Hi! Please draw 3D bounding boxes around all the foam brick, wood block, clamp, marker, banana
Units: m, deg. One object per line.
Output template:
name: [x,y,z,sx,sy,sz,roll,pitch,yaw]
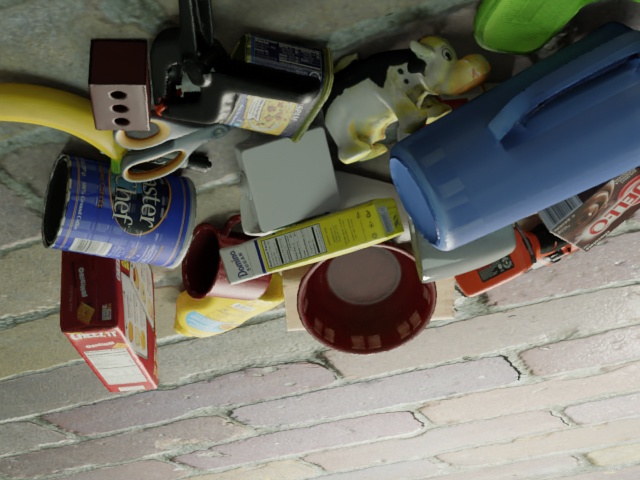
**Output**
foam brick: [-0.184,-0.141,0.983,0.053,0.051,0.078,-1,154,-6]
wood block: [0.058,0.045,1.320,0.206,0.091,0.090,-4,129,1]
clamp: [-0.102,-0.163,0.923,0.164,0.036,0.210,55,148,-13]
marker: [-0.171,-0.089,1.124,0.121,0.020,0.020,10,150,-26]
banana: [-0.257,-0.114,1.026,0.197,0.037,0.070,21,115,-38]

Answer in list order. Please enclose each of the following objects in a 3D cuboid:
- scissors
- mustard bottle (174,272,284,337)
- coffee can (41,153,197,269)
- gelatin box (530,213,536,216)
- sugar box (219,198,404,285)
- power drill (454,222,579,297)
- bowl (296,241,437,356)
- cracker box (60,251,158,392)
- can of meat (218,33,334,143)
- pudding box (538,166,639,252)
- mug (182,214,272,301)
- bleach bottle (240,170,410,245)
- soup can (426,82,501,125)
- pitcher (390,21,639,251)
scissors: [-0.115,-0.118,1.046,0.202,0.016,0.096,-27,141,9]
mustard bottle: [-0.138,0.088,1.439,0.096,0.058,0.192,17,146,-37]
coffee can: [-0.216,-0.030,1.144,0.140,0.103,0.103,10,150,-26]
gelatin box: [0.202,-0.055,1.186,0.089,0.073,0.030,-23,148,33]
sugar box: [-0.007,0.002,1.120,0.176,0.048,0.093,-20,178,17]
power drill: [0.242,0.014,1.280,0.187,0.057,0.185,-18,168,-44]
bowl: [0.052,0.055,1.235,0.162,0.055,0.162,-1,123,-1]
cracker box: [-0.250,0.071,1.274,0.072,0.164,0.214,-7,154,1]
can of meat: [-0.046,-0.142,0.995,0.083,0.057,0.102,9,148,-20]
pudding box: [0.300,-0.044,1.141,0.114,0.039,0.089,-41,142,22]
mug: [-0.106,0.020,1.293,0.081,0.093,0.117,10,114,-35]
bleach bottle: [0.042,-0.037,1.215,0.250,0.068,0.103,5,152,-23]
soup can: [0.143,-0.119,1.056,0.102,0.068,0.068,-5,153,0]
pitcher: [0.189,-0.093,0.954,0.242,0.145,0.149,-27,115,-7]
